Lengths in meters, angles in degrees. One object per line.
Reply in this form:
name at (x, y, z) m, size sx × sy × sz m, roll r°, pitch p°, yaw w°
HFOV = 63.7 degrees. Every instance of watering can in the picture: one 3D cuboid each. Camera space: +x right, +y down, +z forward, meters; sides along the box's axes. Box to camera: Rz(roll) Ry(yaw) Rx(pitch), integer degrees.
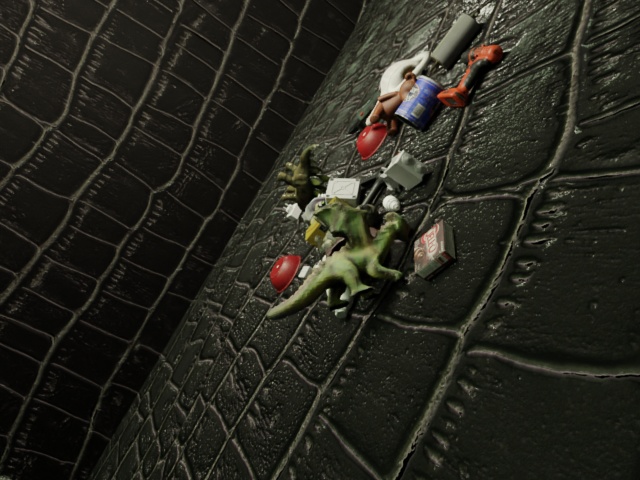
watering can at (0.275, -0.574, 1.932) m, size 0.346 × 0.103 × 0.227 m, roll -46°, pitch 19°, yaw 8°

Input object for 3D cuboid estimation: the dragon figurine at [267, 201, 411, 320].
dragon figurine at (0.049, 0.029, 1.220) m, size 0.120 × 0.412 × 0.246 m, roll 124°, pitch 132°, yaw -64°

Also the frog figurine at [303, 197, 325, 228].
frog figurine at (0.006, -0.092, 1.830) m, size 0.138 × 0.122 × 0.159 m, roll -26°, pitch 4°, yaw -10°
